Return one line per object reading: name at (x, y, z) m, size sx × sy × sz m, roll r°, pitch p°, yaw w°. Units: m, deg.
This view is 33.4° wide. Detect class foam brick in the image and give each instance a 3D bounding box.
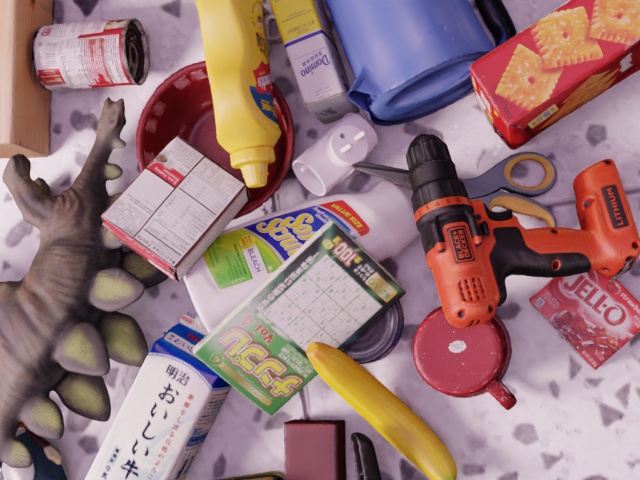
foam brick at (-0.004, 0.211, 1.018) m, size 0.051 × 0.053 × 0.078 m, roll -2°, pitch 84°, yaw 10°

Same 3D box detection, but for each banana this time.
banana at (0.063, 0.162, 0.995) m, size 0.198 × 0.070 × 0.037 m, roll 43°, pitch 81°, yaw 1°

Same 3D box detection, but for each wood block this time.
wood block at (-0.335, -0.192, 1.101) m, size 0.090 × 0.090 × 0.206 m, roll -1°, pitch 85°, yaw 11°

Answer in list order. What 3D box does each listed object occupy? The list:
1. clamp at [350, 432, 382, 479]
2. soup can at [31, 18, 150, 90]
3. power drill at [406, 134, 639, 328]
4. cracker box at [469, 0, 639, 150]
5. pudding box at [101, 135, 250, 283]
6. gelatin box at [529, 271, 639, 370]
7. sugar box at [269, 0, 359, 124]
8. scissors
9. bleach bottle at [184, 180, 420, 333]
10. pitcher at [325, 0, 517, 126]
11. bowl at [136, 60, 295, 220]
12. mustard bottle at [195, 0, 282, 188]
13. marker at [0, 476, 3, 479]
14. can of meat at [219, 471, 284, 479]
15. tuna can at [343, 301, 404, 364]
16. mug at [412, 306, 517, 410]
clamp at (0.041, 0.304, 0.973) m, size 0.164 × 0.036 × 0.210 m, roll -40°, pitch 98°, yaw -12°
soup can at (-0.234, -0.189, 1.092) m, size 0.102 × 0.068 × 0.068 m, roll -2°, pitch 85°, yaw 12°
power drill at (0.178, -0.021, 0.958) m, size 0.187 × 0.057 × 0.184 m, roll -10°, pitch 71°, yaw -7°
cracker box at (0.241, -0.169, 0.944) m, size 0.214 × 0.164 × 0.072 m, roll -32°, pitch 82°, yaw 8°
pudding box at (-0.134, -0.030, 0.997) m, size 0.090 × 0.039 × 0.113 m, roll 35°, pitch 72°, yaw 11°
gelatin box at (0.250, 0.064, 0.990) m, size 0.073 × 0.030 × 0.089 m, roll -43°, pitch 79°, yaw 5°
sugar box at (-0.015, -0.206, 1.036) m, size 0.048 × 0.093 × 0.176 m, roll -18°, pitch 81°, yaw 10°
scissors at (0.139, -0.064, 1.004) m, size 0.201 × 0.016 × 0.096 m, roll 27°, pitch 80°, yaw -5°
bleach bottle at (-0.007, 0.001, 1.022) m, size 0.251 × 0.068 × 0.103 m, roll -24°, pitch 51°, yaw -3°
pitcher at (0.072, -0.243, 1.013) m, size 0.145 × 0.149 × 0.243 m, roll -28°, pitch 77°, yaw 23°
bowl at (-0.098, -0.095, 1.062) m, size 0.162 × 0.055 × 0.162 m, roll -1°, pitch 85°, yaw 11°
mustard bottle at (-0.072, -0.143, 0.982) m, size 0.058 × 0.096 × 0.191 m, roll -9°, pitch 85°, yaw 10°
marker at (-0.295, 0.281, 1.088) m, size 0.121 × 0.020 × 0.020 m, roll 37°, pitch 93°, yaw 12°
can of meat at (-0.082, 0.257, 1.013) m, size 0.102 × 0.084 × 0.057 m, roll -10°, pitch 82°, yaw 10°
tuna can at (0.037, 0.078, 1.030) m, size 0.086 × 0.033 × 0.086 m, roll -1°, pitch 85°, yaw 12°
mug at (0.137, 0.110, 0.982) m, size 0.093 × 0.081 × 0.117 m, roll -41°, pitch 79°, yaw 5°
